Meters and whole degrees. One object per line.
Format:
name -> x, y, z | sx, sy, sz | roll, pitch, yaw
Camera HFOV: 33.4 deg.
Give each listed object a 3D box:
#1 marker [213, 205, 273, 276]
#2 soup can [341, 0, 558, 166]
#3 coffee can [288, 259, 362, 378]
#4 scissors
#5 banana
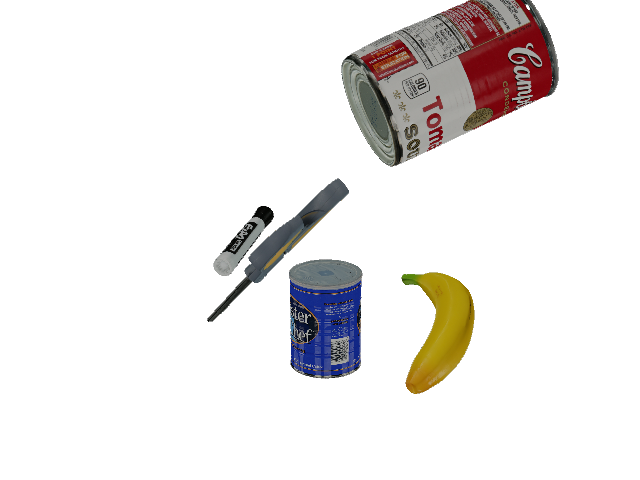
marker -> -0.071, -0.002, 1.024 | 0.020, 0.020, 0.121 | 0, 26, 19
soup can -> 0.071, -0.092, 0.596 | 0.102, 0.068, 0.068 | -25, 4, -9
coffee can -> 0.007, 0.109, 1.509 | 0.103, 0.140, 0.103 | 0, 19, 0
scissors -> -0.051, 0.024, 0.801 | 0.202, 0.016, 0.096 | -44, -3, 33
banana -> 0.116, 0.081, 1.028 | 0.070, 0.037, 0.197 | -24, 23, 15
